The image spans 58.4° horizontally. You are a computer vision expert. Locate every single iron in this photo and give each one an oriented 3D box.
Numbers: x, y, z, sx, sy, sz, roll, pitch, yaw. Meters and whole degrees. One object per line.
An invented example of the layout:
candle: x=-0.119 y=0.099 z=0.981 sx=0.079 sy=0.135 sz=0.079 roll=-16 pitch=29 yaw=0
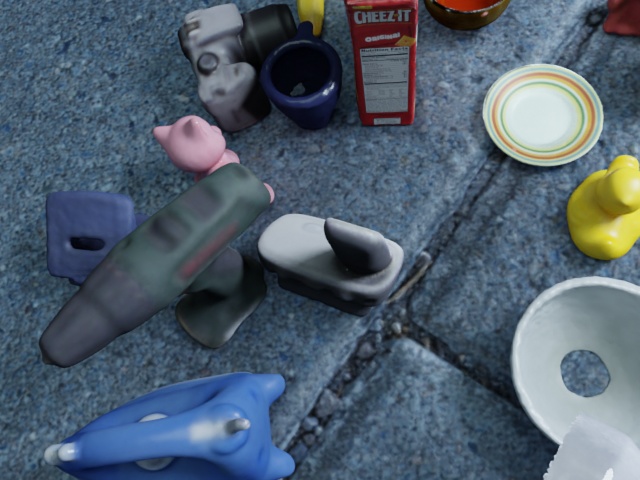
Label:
iron: x=-0.161 y=0.192 z=0.538 sx=0.258 sy=0.141 sz=0.118 roll=-11 pitch=70 yaw=4

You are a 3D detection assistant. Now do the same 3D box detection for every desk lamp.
desk lamp: x=0.242 y=0.230 z=0.431 sx=0.203 sy=0.214 sz=0.118 roll=29 pitch=78 yaw=16

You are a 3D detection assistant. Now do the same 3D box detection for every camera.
camera: x=-0.090 y=-0.228 z=0.692 sx=0.137 sy=0.101 sz=0.143 roll=-20 pitch=70 yaw=1

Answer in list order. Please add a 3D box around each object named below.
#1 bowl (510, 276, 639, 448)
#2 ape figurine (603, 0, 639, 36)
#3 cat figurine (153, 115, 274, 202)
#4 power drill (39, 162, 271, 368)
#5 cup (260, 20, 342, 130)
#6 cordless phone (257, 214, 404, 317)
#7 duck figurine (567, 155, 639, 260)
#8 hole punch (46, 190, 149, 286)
bowl: x=0.259 y=0.124 z=0.539 sx=0.167 sy=0.075 sz=0.167 roll=-2 pitch=71 yaw=7
ape figurine: x=0.375 y=-0.276 z=0.649 sx=0.076 sy=0.092 sz=0.077 roll=-30 pitch=70 yaw=-3
cat figurine: x=-0.121 y=-0.088 z=0.640 sx=0.127 sy=0.118 sz=0.067 roll=41 pitch=81 yaw=18
power drill: x=-0.128 y=0.040 z=0.549 sx=0.075 sy=0.208 sz=0.230 roll=37 pitch=80 yaw=18
cup: x=-0.015 y=-0.184 z=0.670 sx=0.091 sy=0.095 sz=0.118 roll=0 pitch=71 yaw=8
cordless phone: x=0.005 y=0.002 z=0.556 sx=0.147 sy=0.185 sz=0.094 roll=14 pitch=74 yaw=13
duck figurine: x=0.299 y=-0.036 z=0.581 sx=0.077 sy=0.086 sz=0.104 roll=14 pitch=74 yaw=12
hole punch: x=-0.248 y=0.003 z=0.641 sx=0.108 sy=0.091 sz=0.101 roll=3 pitch=72 yaw=9
